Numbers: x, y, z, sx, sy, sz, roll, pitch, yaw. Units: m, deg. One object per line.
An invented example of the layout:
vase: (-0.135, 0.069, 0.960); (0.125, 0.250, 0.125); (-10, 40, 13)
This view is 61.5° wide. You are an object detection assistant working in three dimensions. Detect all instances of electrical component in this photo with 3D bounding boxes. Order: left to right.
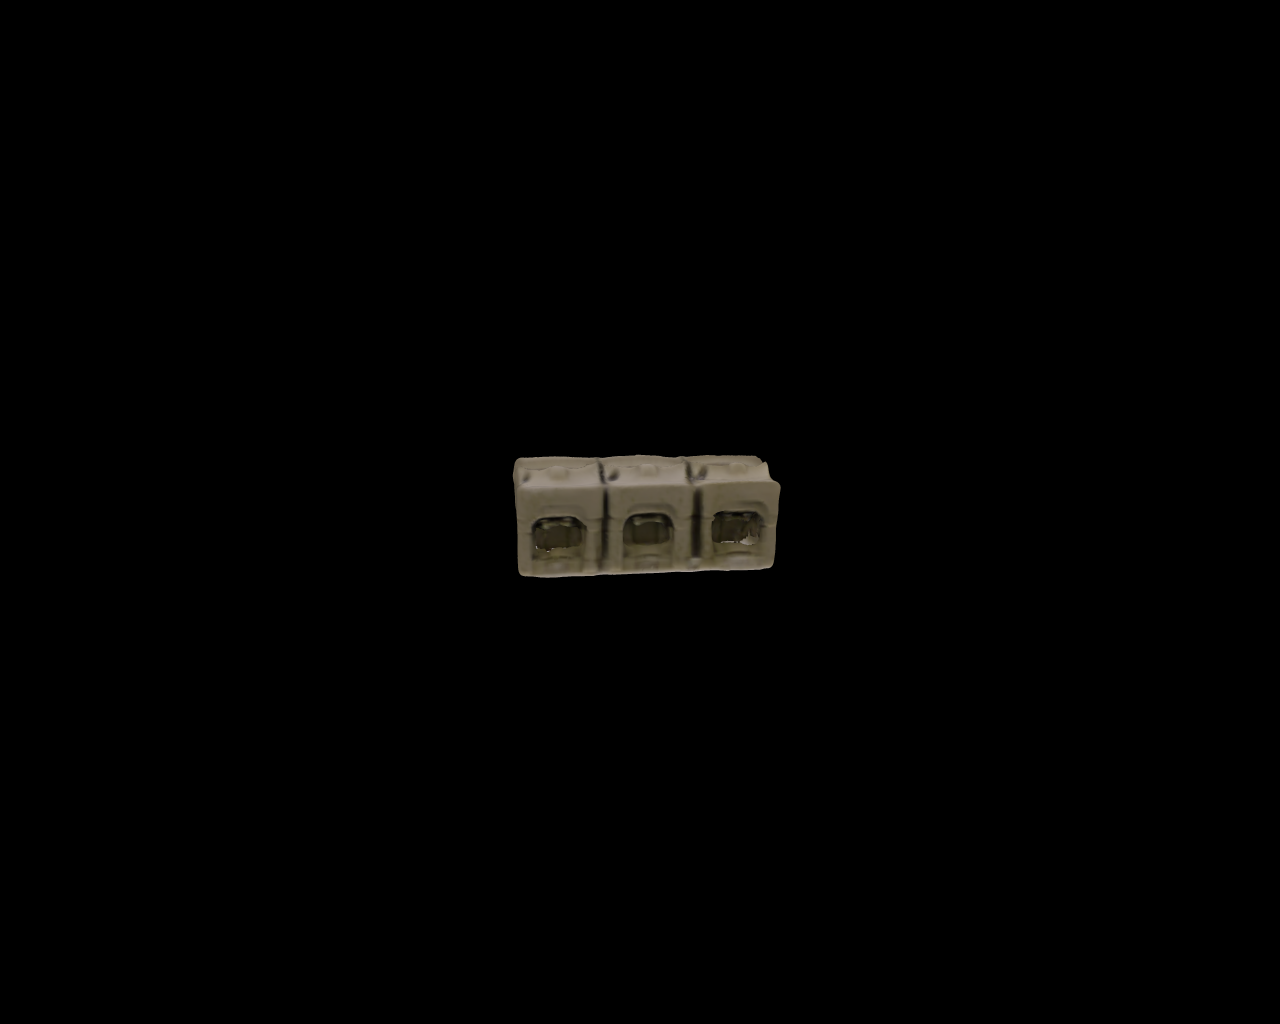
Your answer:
electrical component: (0.001, -0.003, 0.650); (0.150, 0.061, 0.089); (-1, 12, -7)
